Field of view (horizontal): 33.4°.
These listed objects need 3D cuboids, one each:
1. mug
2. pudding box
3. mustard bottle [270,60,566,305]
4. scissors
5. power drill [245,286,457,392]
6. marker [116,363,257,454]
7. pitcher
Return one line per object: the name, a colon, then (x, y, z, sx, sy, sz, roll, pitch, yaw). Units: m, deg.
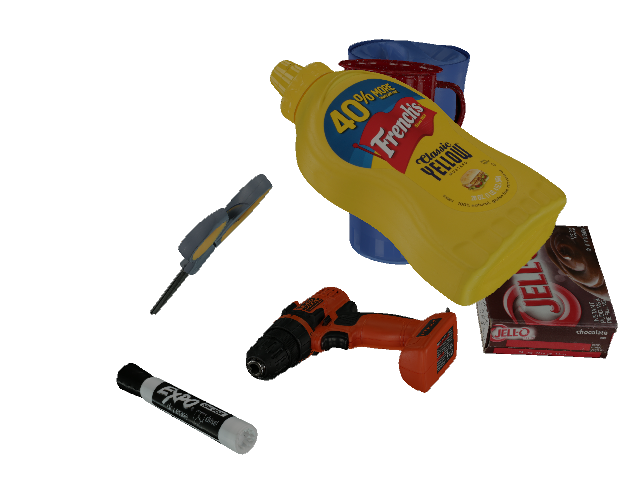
mug: (0.072, -0.117, 0.961, 0.117, 0.081, 0.093, 1, 16, -6)
pudding box: (0.159, 0.035, 0.784, 0.090, 0.039, 0.113, 3, 38, -3)
mustard bottle: (0.043, -0.049, 0.631, 0.192, 0.058, 0.096, 39, 55, 22)
scissors: (-0.108, 0.019, 0.854, 0.202, 0.016, 0.096, -46, -5, 32)
power drill: (0.036, 0.107, 1.115, 0.188, 0.057, 0.184, 9, 25, 27)
marker: (-0.087, 0.103, 0.671, 0.121, 0.020, 0.020, 18, 12, 40)
pitcher: (0.089, -0.097, 1.198, 0.149, 0.243, 0.145, -11, 25, -29)
